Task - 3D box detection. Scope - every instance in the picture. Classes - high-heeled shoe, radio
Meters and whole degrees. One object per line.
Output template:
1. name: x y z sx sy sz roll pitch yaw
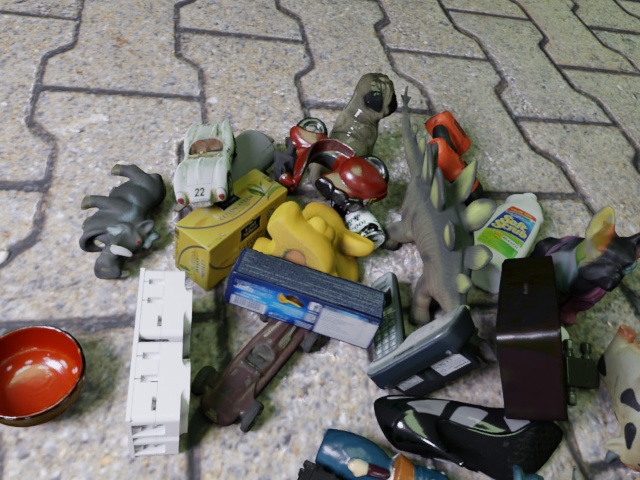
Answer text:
1. high-heeled shoe: 0.190 0.239 0.692 0.248 0.086 0.145 9 7 -36
2. radio: 0.274 0.119 0.694 0.073 0.131 0.229 -5 18 24

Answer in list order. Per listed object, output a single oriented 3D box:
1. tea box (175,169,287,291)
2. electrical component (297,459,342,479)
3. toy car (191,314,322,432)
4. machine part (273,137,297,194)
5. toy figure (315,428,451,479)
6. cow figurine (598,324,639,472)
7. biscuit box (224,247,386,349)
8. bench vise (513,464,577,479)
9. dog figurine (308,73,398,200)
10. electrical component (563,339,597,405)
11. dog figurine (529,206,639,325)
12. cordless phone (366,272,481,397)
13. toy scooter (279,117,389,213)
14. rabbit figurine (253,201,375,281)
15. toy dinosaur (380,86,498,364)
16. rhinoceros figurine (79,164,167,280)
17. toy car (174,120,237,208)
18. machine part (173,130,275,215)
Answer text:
1. tea box: -0.128 -0.018 0.785 0.068 0.098 0.169 35 52 16
2. electrical component: 0.004 0.317 0.558 0.115 0.058 0.134 23 47 8
3. toy car: -0.073 0.149 0.687 0.089 0.053 0.202 32 50 16
4. machine part: -0.055 -0.129 0.923 0.039 0.084 0.139 2 35 11
5. toy figure: 0.073 0.265 0.620 0.155 0.057 0.064 20 25 6
6. cow figurine: 0.433 0.225 0.729 0.085 0.127 0.195 17 33 -2
7. biscuit box: -0.020 0.075 0.705 0.203 0.059 0.063 19 36 -1
8. bench vise: 0.212 0.307 0.569 0.241 0.223 0.129 -10 64 18
9. dog figurine: 0.054 -0.173 0.908 0.121 0.190 0.172 17 49 0
10. electrical component: 0.374 0.192 0.778 0.063 0.021 0.094 13 70 -21
11. dog figurine: 0.408 0.023 0.818 0.108 0.219 0.191 30 50 6
12. cordless phone: 0.128 0.103 0.724 0.088 0.146 0.184 32 35 -30
13. toy scooter: 0.013 -0.102 0.826 0.184 0.075 0.135 37 53 3
14. rabbit figurine: -0.002 -0.002 0.800 0.162 0.121 0.173 24 29 2
15. toy dinosaur: 0.175 -0.037 0.819 0.105 0.198 0.472 -1 52 -20
16. rhinoceros figurine: -0.282 -0.026 0.772 0.112 0.073 0.190 21 45 -11
17. toy car: -0.162 -0.112 0.773 0.074 0.056 0.202 -6 38 0
18. machine part: -0.146 -0.108 0.871 0.079 0.079 0.243 30 48 11
